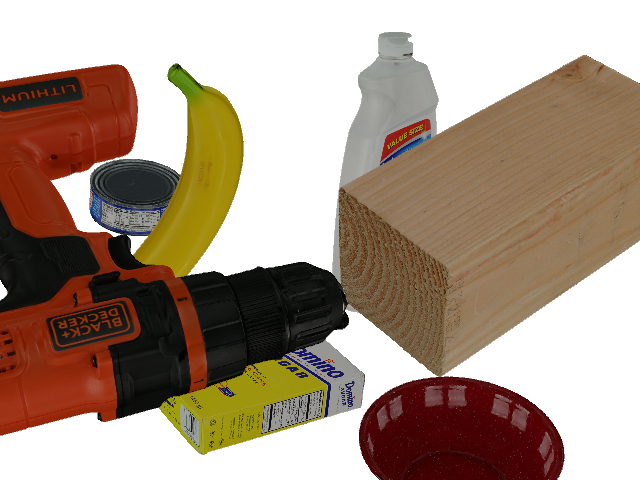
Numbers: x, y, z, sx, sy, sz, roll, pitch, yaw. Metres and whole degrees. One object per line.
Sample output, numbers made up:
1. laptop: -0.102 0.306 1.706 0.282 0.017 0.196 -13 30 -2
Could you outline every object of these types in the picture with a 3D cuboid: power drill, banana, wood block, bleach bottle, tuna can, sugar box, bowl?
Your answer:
1. power drill: -0.100 -0.004 0.510 0.184 0.188 0.057 -12 -40 -20
2. banana: -0.094 -0.022 0.695 0.069 0.198 0.037 12 27 -21
3. wood block: 0.118 -0.020 0.643 0.205 0.090 0.091 -30 48 -27
4. bleach bottle: 0.058 -0.064 0.986 0.102 0.251 0.068 -10 23 -25
5. tuna can: -0.167 -0.039 0.973 0.086 0.034 0.086 7 32 -5
6. sugar box: -0.056 0.138 1.000 0.175 0.048 0.093 -14 32 -31
7. bowl: 0.110 0.179 0.856 0.162 0.055 0.162 1 31 -1

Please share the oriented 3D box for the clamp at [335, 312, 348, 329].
1. clamp: -0.094 0.097 1.230 0.210 0.036 0.164 14 26 24
